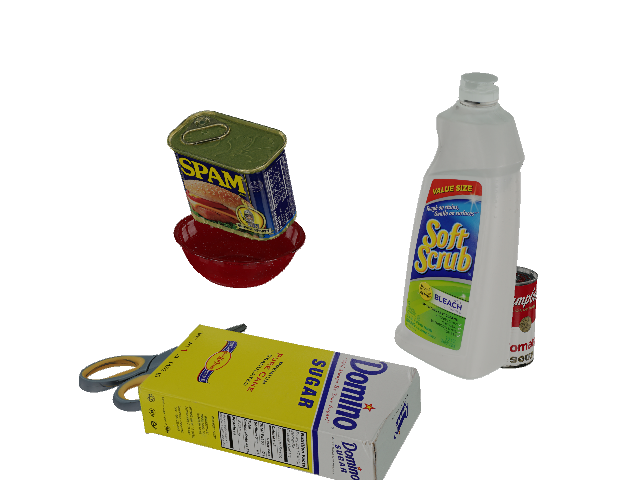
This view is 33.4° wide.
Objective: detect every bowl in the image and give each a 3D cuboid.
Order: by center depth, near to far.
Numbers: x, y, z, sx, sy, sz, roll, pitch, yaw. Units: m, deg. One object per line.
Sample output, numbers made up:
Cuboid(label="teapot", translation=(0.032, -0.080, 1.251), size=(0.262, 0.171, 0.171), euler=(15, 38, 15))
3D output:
Cuboid(label="bowl", translation=(-0.101, 0.014, 1.317), size=(0.162, 0.055, 0.162), euler=(3, 25, -2))

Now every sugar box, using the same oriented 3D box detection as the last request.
Cuboid(label="sugar box", translation=(-0.027, 0.111, 0.741), size=(0.176, 0.048, 0.093), euler=(6, 29, 22))

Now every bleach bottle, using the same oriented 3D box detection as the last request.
Cuboid(label="bleach bottle", translation=(0.116, -0.015, 0.881), size=(0.067, 0.251, 0.103), euler=(-21, 32, -37))

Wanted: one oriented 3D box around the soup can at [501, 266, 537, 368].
Cuboid(label="soup can", translation=(0.210, 0.086, 1.213), size=(0.068, 0.102, 0.068), euler=(-1, 15, 0))

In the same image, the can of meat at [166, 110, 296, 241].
Cuboid(label="can of meat", translation=(-0.073, -0.053, 0.907), size=(0.102, 0.084, 0.057), euler=(19, 50, 28))

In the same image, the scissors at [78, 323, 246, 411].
Cuboid(label="scissors", translation=(-0.146, 0.130, 1.098), size=(0.201, 0.016, 0.096), euler=(-11, 31, -28))
